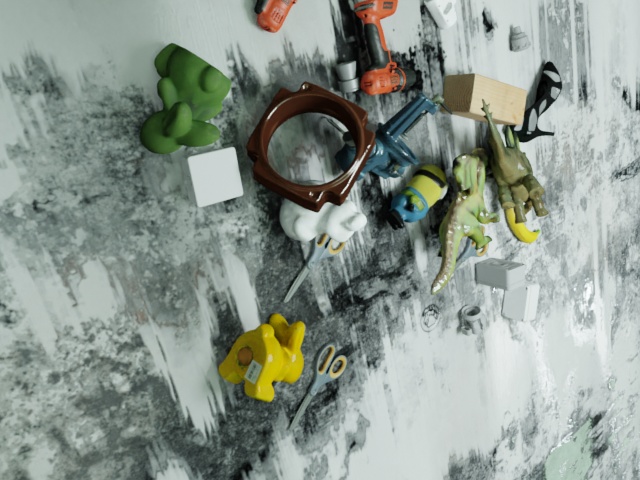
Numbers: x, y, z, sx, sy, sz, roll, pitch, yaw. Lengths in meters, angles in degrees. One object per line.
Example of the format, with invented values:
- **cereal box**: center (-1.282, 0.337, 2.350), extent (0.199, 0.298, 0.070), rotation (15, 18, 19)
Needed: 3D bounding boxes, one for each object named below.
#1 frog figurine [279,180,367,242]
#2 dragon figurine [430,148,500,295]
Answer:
- **frog figurine**: center (0.003, -0.050, 0.987), extent (0.139, 0.160, 0.121), rotation (-35, 116, -25)
- **dragon figurine**: center (0.324, -0.083, 1.200), extent (0.418, 0.122, 0.238), rotation (-50, 132, -43)
